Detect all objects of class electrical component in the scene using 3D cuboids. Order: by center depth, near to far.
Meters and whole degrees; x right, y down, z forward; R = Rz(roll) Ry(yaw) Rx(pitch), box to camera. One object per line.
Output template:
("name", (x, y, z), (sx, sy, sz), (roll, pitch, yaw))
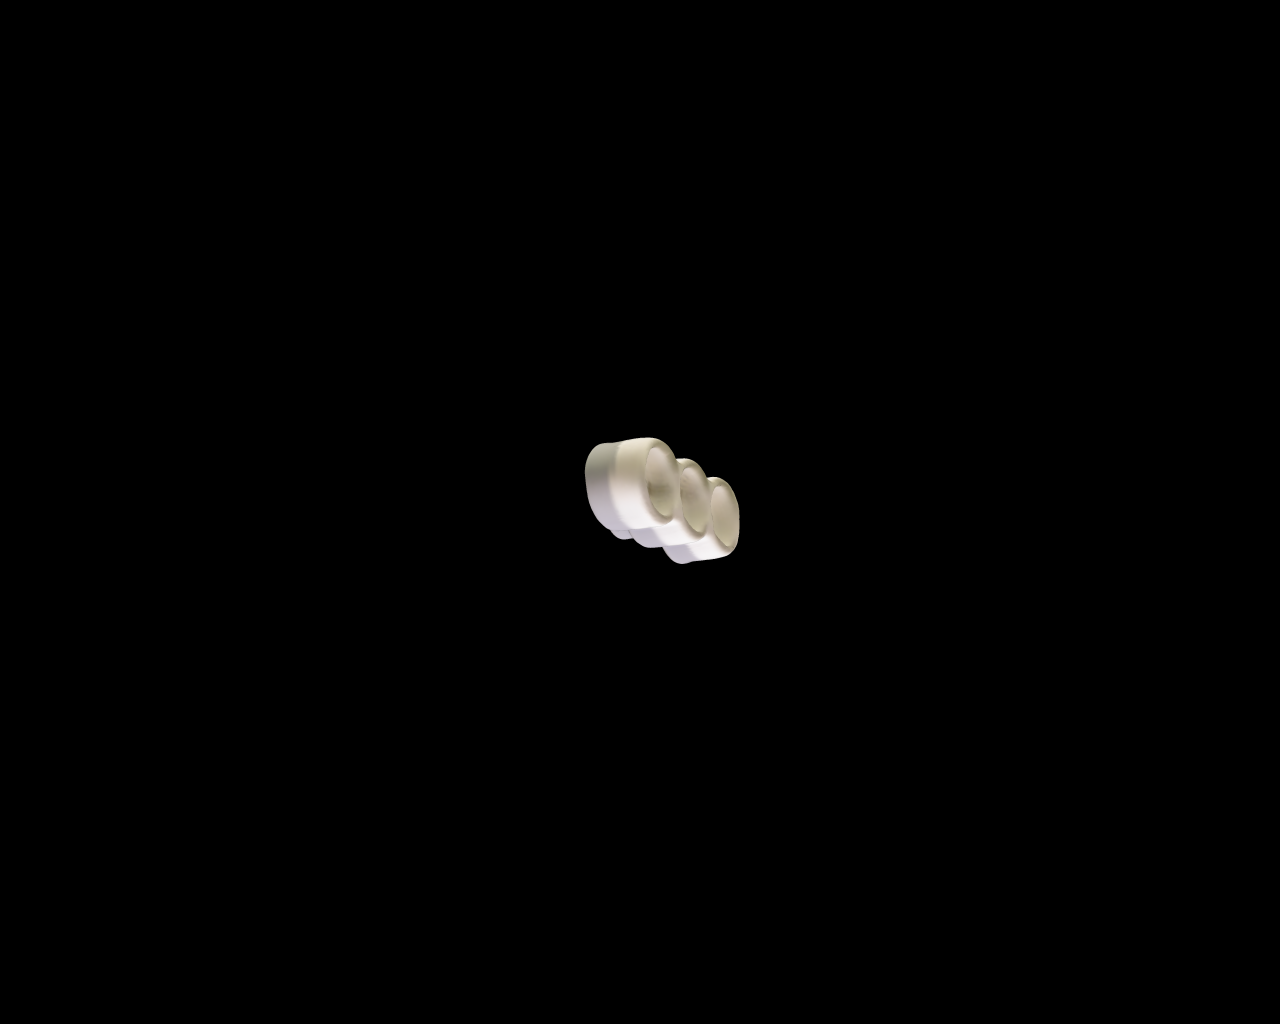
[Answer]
("electrical component", (0.001, -0.003, 0.650), (0.074, 0.052, 0.138), (-8, -18, 27))
